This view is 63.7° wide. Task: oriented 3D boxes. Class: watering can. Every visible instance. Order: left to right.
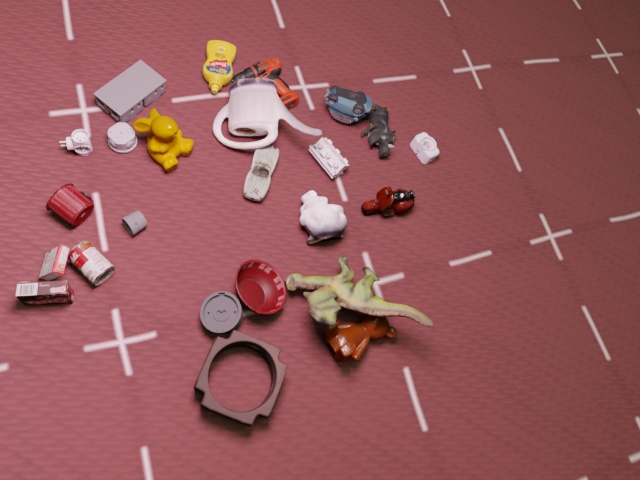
[{"bbox_3d":[-0.164,-0.390,1.577,0.347,0.103,0.226,-3,79,11],"label":"watering can"}]

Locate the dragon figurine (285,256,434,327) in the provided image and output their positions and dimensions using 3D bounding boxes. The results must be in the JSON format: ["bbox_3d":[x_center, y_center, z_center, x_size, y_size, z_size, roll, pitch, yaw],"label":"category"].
[{"bbox_3d":[0.072,0.169,1.365,0.414,0.120,0.246,26,35,35],"label":"dragon figurine"}]

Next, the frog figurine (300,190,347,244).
[{"bbox_3d":[0.005,-0.077,1.525,0.137,0.122,0.160,-14,83,0],"label":"frog figurine"}]
